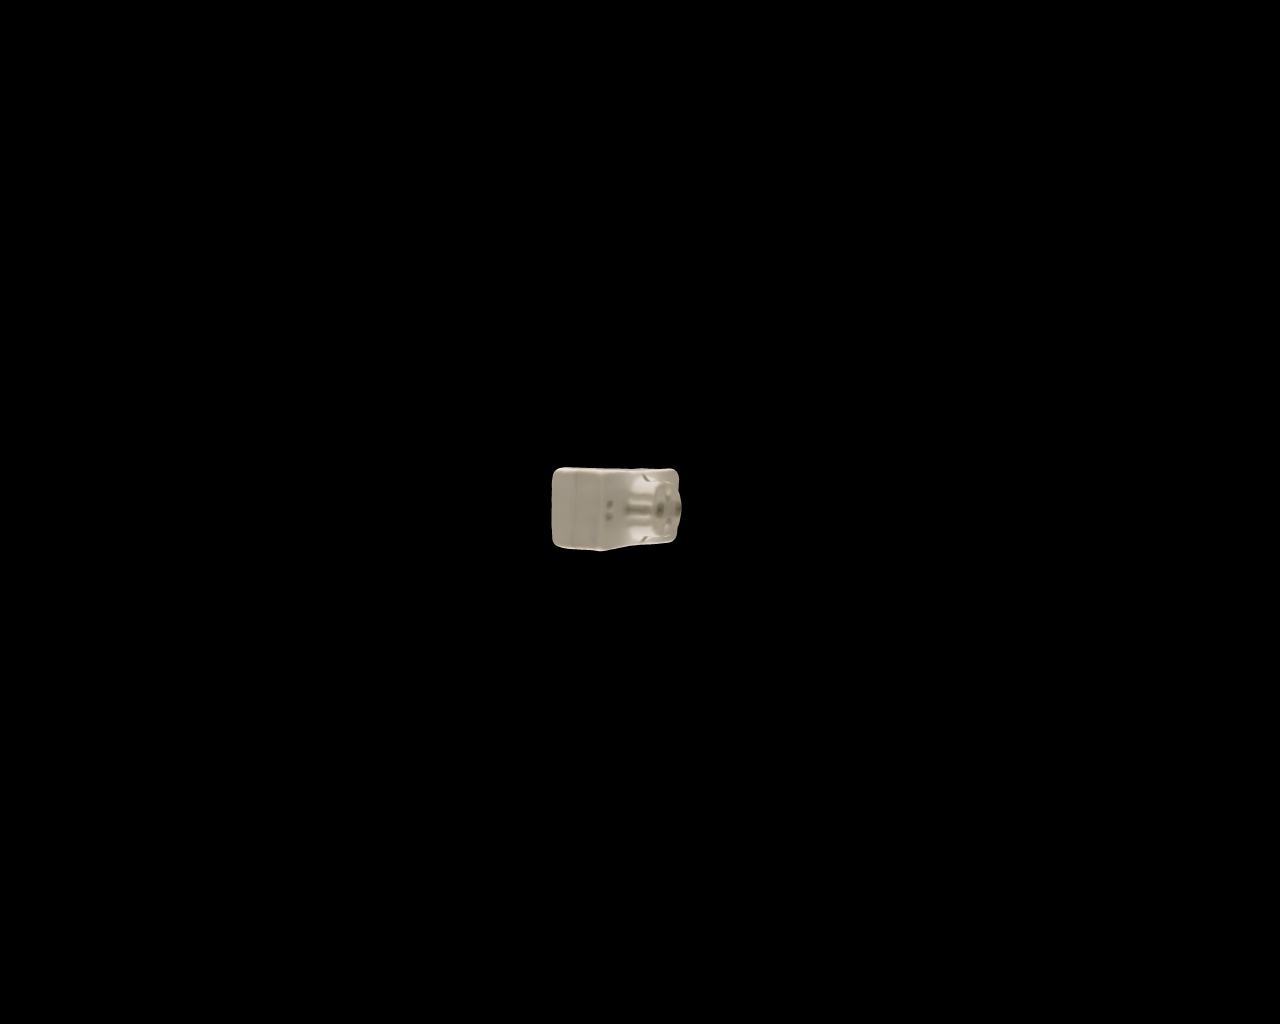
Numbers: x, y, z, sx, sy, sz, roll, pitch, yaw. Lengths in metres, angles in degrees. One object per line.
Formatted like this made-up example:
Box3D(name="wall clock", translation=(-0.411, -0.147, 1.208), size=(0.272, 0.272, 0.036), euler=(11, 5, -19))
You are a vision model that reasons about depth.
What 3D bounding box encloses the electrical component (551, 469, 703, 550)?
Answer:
Box3D(name="electrical component", translation=(0.001, -0.003, 0.650), size=(0.076, 0.047, 0.083), euler=(2, 3, 36))
